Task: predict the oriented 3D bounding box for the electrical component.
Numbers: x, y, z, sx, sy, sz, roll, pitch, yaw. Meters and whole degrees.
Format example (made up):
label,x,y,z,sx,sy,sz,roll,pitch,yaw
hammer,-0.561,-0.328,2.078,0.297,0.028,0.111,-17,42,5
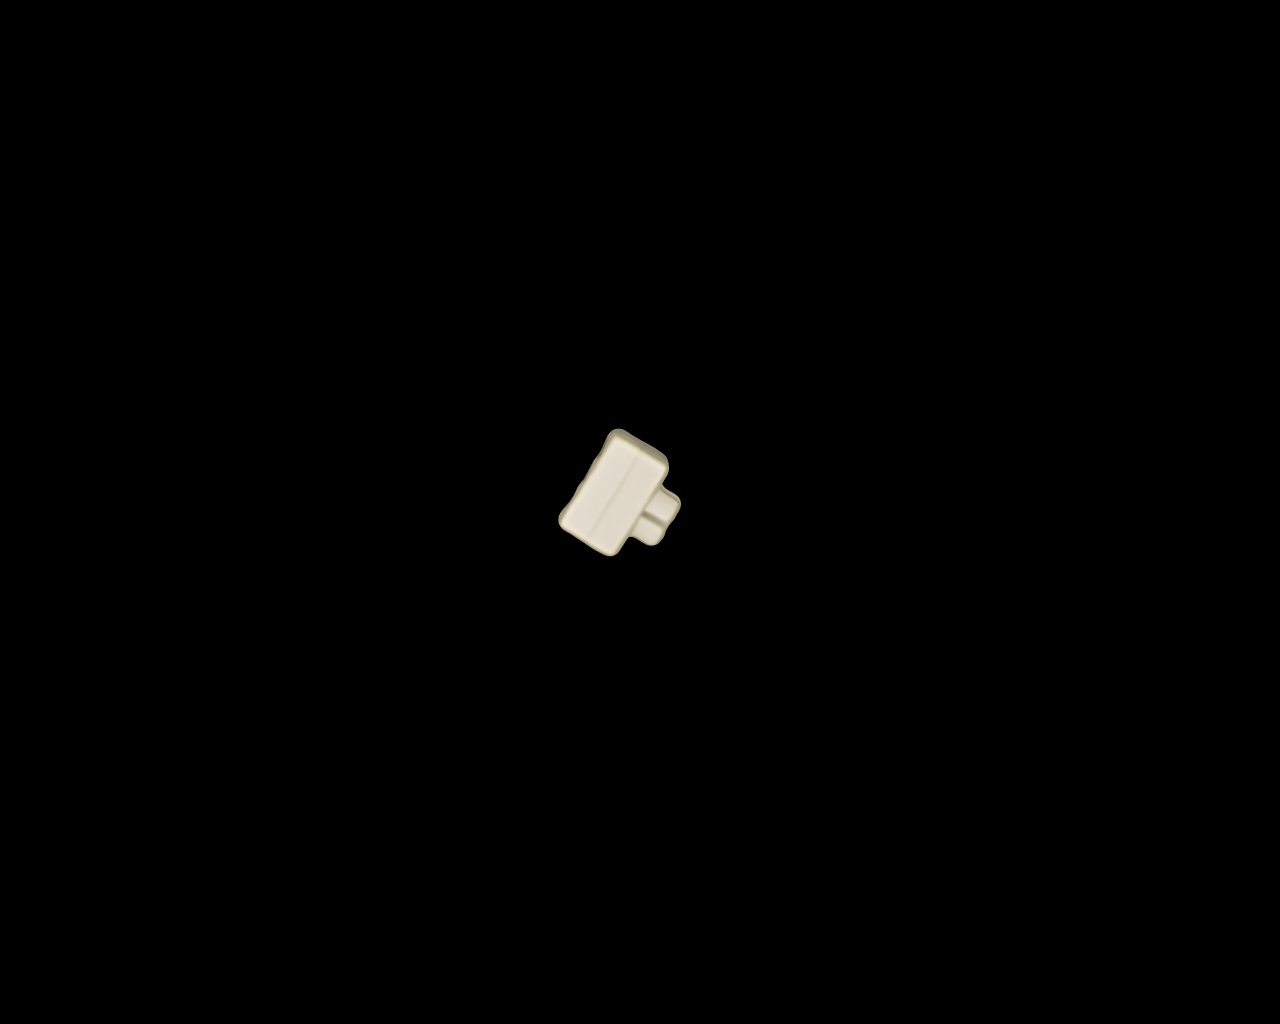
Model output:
label,x,y,z,sx,sy,sz,roll,pitch,yaw
electrical component,0.001,-0.003,0.650,0.077,0.065,0.047,31,8,-5
